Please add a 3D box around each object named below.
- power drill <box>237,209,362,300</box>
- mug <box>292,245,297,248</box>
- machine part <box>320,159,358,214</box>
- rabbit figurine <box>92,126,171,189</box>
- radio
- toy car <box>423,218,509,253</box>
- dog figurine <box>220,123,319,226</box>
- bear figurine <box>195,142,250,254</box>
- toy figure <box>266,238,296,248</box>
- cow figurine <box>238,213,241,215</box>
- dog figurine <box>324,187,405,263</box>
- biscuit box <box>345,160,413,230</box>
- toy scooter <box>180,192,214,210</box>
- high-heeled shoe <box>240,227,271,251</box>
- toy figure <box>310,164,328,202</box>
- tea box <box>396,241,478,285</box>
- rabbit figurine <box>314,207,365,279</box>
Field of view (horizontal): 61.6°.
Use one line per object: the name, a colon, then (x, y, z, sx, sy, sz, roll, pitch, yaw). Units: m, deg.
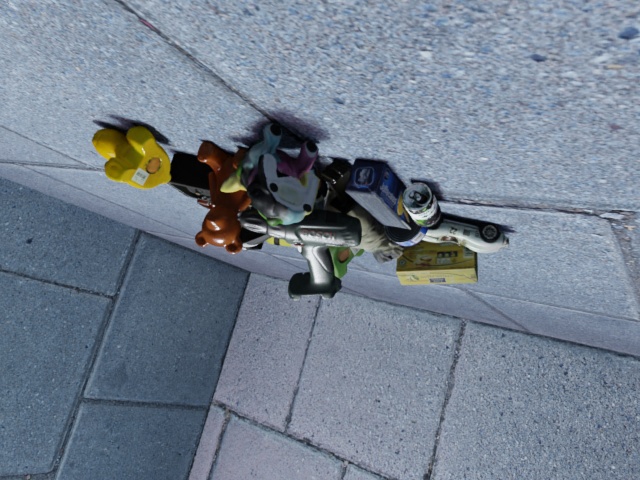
power drill: (-0.035, 0.021, 1.052, 0.232, 0.086, 0.207, -1, 126, 2)
mug: (-0.046, -0.031, 1.475, 0.110, 0.081, 0.107, -5, 159, 6)
machine part: (0.047, -0.096, 0.987, 0.039, 0.084, 0.138, 62, -174, 31)
rabbit figurine: (-0.398, -0.185, 1.135, 0.173, 0.121, 0.162, 26, -175, 22)
radio: (-0.218, -0.123, 1.221, 0.230, 0.073, 0.131, 14, 170, 10)
toy car: (0.283, -0.012, 1.099, 0.202, 0.056, 0.073, 14, 170, 14)
dog figurine: (-0.097, -0.092, 0.930, 0.108, 0.191, 0.219, 14, 157, -28)
bear figurine: (-0.196, -0.079, 1.079, 0.120, 0.196, 0.131, 16, 170, 18)
toy figure: (-0.077, -0.014, 1.575, 0.180, 0.089, 0.082, 19, 166, -4)
cow figurine: (-0.150, -0.051, 1.461, 0.068, 0.098, 0.167, -1, 162, 40)
dog figurine: (0.098, -0.034, 1.123, 0.191, 0.121, 0.172, 9, 154, -2)
biscuit box: (0.117, -0.079, 0.978, 0.063, 0.059, 0.202, 12, 170, 29)
toy scooter: (-0.264, -0.108, 1.384, 0.184, 0.075, 0.135, 14, 170, 28)
high-heeled shoe: (-0.139, -0.003, 1.304, 0.145, 0.086, 0.249, 29, 167, -38)
toy figure: (-0.018, -0.109, 1.012, 0.064, 0.058, 0.154, 34, 177, 14)
tea box: (0.258, 0.042, 1.184, 0.170, 0.098, 0.068, -3, 148, 22)
rabbit figurine: (-0.003, -0.004, 1.295, 0.170, 0.121, 0.159, 32, 173, 38)
